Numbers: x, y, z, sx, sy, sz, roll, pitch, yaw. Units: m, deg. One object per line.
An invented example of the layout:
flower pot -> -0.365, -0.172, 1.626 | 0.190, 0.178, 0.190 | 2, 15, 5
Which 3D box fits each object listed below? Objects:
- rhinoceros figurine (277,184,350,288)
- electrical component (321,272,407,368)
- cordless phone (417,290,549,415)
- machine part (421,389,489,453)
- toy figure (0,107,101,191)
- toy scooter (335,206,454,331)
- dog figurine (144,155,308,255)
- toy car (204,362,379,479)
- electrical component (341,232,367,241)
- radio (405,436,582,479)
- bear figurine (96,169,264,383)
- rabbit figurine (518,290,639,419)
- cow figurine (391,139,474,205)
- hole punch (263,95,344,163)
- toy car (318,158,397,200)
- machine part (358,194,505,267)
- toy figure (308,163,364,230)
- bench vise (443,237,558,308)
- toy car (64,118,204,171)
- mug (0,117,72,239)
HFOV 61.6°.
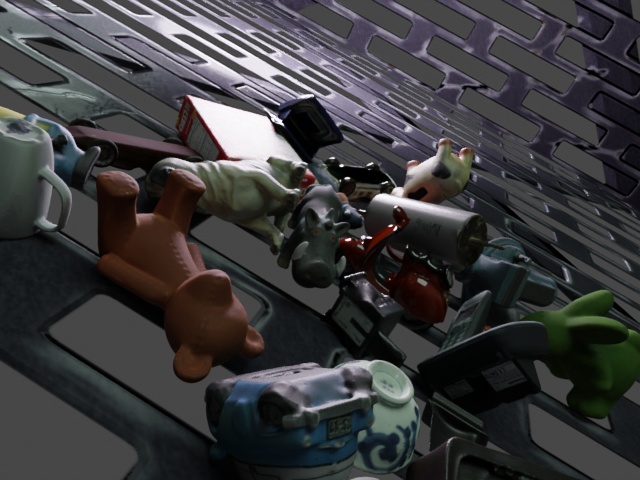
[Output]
rhinoceros figurine -> -0.001, -0.002, 0.714 | 0.073, 0.112, 0.190 | 26, 34, -13
electrical component -> 0.063, 0.102, 0.637 | 0.119, 0.074, 0.048 | 40, 30, 30
cordless phone -> 0.211, 0.111, 0.661 | 0.088, 0.146, 0.184 | 46, 41, -5
machine part -> 0.135, 0.212, 0.556 | 0.084, 0.039, 0.139 | 39, 27, 8
toy figure -> -0.350, -0.107, 0.604 | 0.180, 0.082, 0.089 | 22, 26, -18
toy scooter -> 0.112, 0.032, 0.738 | 0.184, 0.135, 0.075 | 35, 27, 9
dog figurine -> -0.124, -0.080, 0.735 | 0.191, 0.121, 0.172 | 20, 19, -5
toy car -> -0.020, 0.154, 0.425 | 0.109, 0.162, 0.103 | -4, 83, -34
electrical component -> 0.049, 0.010, 0.841 | 0.063, 0.021, 0.094 | 28, 27, 0
radio -> 0.179, 0.259, 0.440 | 0.229, 0.073, 0.131 | 24, 46, -13
bear figurine -> -0.133, 0.031, 0.521 | 0.196, 0.131, 0.120 | 38, 30, 31
rabbit figurine -> 0.352, 0.150, 0.740 | 0.170, 0.159, 0.121 | 24, 37, -15
cow figurine -> 0.189, -0.084, 0.974 | 0.085, 0.195, 0.127 | 23, 62, -22
hole punch -> -0.029, -0.207, 1.003 | 0.142, 0.092, 0.116 | 47, 0, -28
toy car -> 0.072, -0.112, 1.040 | 0.201, 0.056, 0.074 | -1, 46, -43
machine part -> 0.150, -0.017, 0.785 | 0.079, 0.079, 0.244 | 0, 14, -44
toy figure -> 0.017, -0.067, 0.908 | 0.064, 0.057, 0.155 | -9, 49, -39
bench vise -> 0.258, 0.045, 0.882 | 0.223, 0.128, 0.241 | 5, 16, -24
toy car -> -0.253, -0.119, 0.746 | 0.202, 0.053, 0.089 | 2, 31, -47
mug -> -0.301, -0.060, 0.537 | 0.110, 0.107, 0.081 | 29, 28, 5
